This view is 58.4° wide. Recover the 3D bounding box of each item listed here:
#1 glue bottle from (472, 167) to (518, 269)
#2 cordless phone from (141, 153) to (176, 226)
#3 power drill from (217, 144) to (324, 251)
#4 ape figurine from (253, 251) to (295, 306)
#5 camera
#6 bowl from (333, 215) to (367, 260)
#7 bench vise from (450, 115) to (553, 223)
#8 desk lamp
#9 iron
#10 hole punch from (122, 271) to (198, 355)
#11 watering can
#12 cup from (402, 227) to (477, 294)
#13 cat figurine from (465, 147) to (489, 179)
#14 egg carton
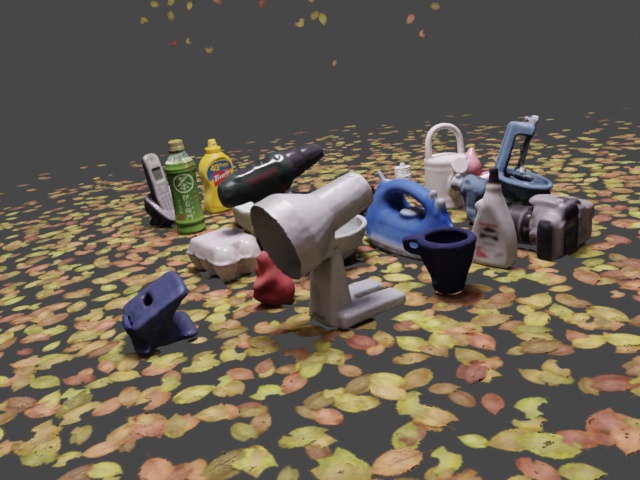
[{"bbox_3d":[0.295,-0.040,0.974,0.077,0.173,0.037,10,25,40],"label":"glue bottle"},{"bbox_3d":[-0.392,-0.139,1.479,0.094,0.185,0.148,1,20,21],"label":"cordless phone"},{"bbox_3d":[-0.085,-0.073,1.145,0.230,0.208,0.075,-16,21,-26],"label":"power drill"},{"bbox_3d":[-0.080,0.059,0.938,0.075,0.092,0.078,11,26,42],"label":"ape figurine"},{"bbox_3d":[0.406,-0.039,1.047,0.143,0.101,0.136,-22,24,-37],"label":"camera"},{"bbox_3d":[0.010,0.004,1.096,0.167,0.075,0.167,-6,19,2],"label":"bowl"},{"bbox_3d":[0.373,-0.138,1.163,0.207,0.220,0.121,-5,19,6],"label":"bench vise"},{"bbox_3d":[0.012,0.016,0.841,0.204,0.214,0.117,-18,22,-30],"label":"desk lamp"},{"bbox_3d":[0.183,-0.049,1.089,0.119,0.141,0.257,-17,21,-28],"label":"iron"},{"bbox_3d":[-0.245,0.105,0.857,0.101,0.091,0.108,-15,21,-24],"label":"hole punch"},{"bbox_3d":[0.298,-0.175,1.338,0.101,0.194,0.172,-17,21,-27],"label":"watering can"},{"bbox_3d":[0.189,0.035,0.911,0.117,0.095,0.092,3,21,25],"label":"cup"},{"bbox_3d":[0.386,-0.167,1.406,0.127,0.118,0.067,0,20,18],"label":"cat figurine"},{"bbox_3d":[-0.184,0.026,1.105,0.107,0.069,0.149,-21,23,-36],"label":"egg carton"}]
